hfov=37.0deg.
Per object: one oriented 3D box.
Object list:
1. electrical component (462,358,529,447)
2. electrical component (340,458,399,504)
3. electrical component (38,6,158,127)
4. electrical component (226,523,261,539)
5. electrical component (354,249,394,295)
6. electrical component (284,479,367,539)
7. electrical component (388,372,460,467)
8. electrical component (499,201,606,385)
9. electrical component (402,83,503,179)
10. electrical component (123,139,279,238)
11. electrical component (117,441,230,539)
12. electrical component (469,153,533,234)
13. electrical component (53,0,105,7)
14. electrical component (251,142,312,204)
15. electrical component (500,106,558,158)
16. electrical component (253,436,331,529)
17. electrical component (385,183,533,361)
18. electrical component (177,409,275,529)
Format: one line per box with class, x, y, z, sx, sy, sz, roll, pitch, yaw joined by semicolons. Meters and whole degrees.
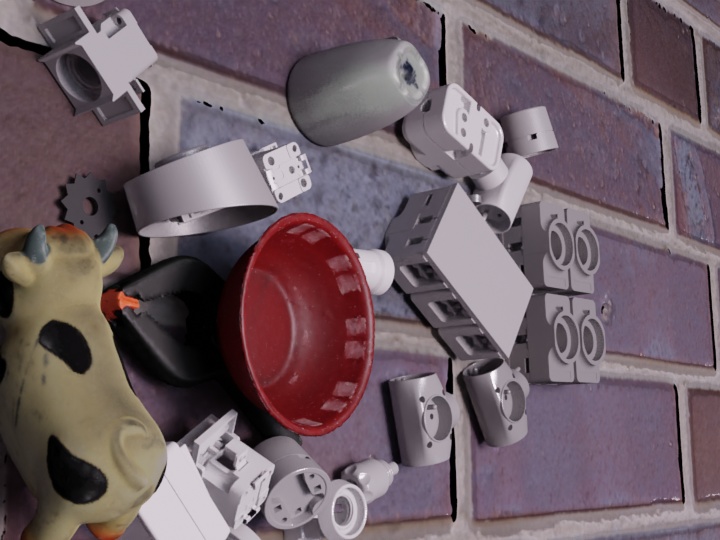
electrical component;0.143;0.123;1.065;0.079;0.044;0.077;-33;108;-47
electrical component;0.011;0.175;0.909;0.061;0.035;0.035;-12;92;-53
electrical component;-0.178;-0.145;0.744;0.081;0.042;0.063;60;41;-24
electrical component;-0.099;0.210;0.765;0.055;0.048;0.066;-48;119;-34
electrical component;0.000;0.000;0.927;0.046;0.040;0.040;9;76;-42
electrical component;-0.028;0.188;0.843;0.048;0.055;0.066;1;82;-49
electrical component;0.064;0.131;0.972;0.079;0.044;0.077;-9;90;-50
electrical component;0.206;0.027;1.145;0.105;0.060;0.186;8;77;-49
electrical component;0.087;-0.131;1.037;0.095;0.059;0.053;34;58;-40
electrical component;-0.114;-0.052;0.759;0.099;0.099;0.064;-27;98;-49
electrical component;-0.139;0.154;0.715;0.061;0.062;0.096;-47;118;-43
electrical component;0.137;-0.091;1.101;0.079;0.043;0.077;51;48;-30
electrical component;-0.187;-0.242;0.736;0.108;0.060;0.108;12;74;-48
electrical component;-0.076;-0.071;0.831;0.081;0.064;0.042;-33;107;-47
electrical component;0.180;-0.146;1.155;0.055;0.055;0.047;-14;90;-50
electrical component;-0.057;0.158;0.808;0.055;0.047;0.055;-17;125;-25
electrical component;0.091;0.005;1.014;0.150;0.062;0.089;50;49;-31
electrical component;-0.097;0.144;0.756;0.042;0.064;0.081;-38;153;-45
